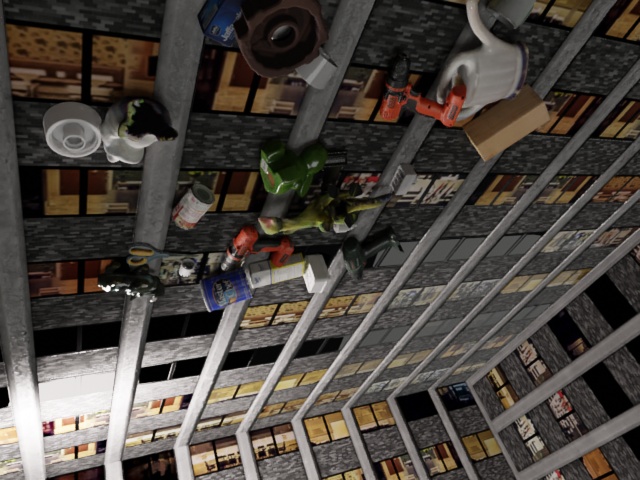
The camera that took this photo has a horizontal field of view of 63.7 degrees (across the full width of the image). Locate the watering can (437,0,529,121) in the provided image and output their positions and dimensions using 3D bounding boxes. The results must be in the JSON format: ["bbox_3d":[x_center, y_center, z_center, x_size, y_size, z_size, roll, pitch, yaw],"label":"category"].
[{"bbox_3d":[0.396,-0.424,1.224,0.225,0.106,0.339,-14,-34,-13],"label":"watering can"}]

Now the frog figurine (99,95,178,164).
[{"bbox_3d":[-0.382,-0.224,1.055,0.139,0.122,0.158,-30,12,-38],"label":"frog figurine"}]

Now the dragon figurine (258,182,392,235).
[{"bbox_3d":[0.004,-0.074,1.464,0.412,0.122,0.241,-10,-4,-45],"label":"dragon figurine"}]
